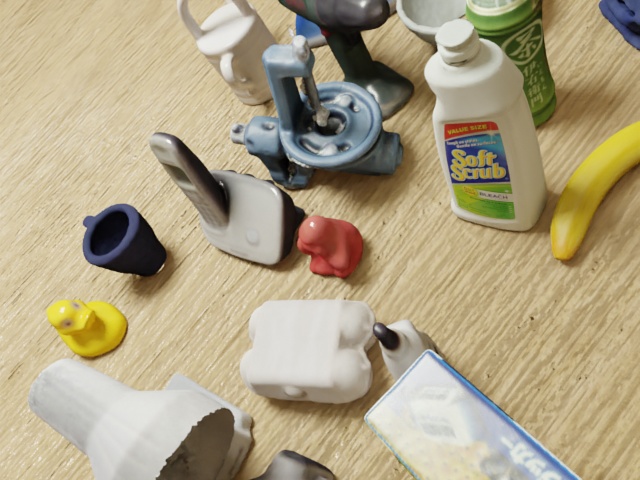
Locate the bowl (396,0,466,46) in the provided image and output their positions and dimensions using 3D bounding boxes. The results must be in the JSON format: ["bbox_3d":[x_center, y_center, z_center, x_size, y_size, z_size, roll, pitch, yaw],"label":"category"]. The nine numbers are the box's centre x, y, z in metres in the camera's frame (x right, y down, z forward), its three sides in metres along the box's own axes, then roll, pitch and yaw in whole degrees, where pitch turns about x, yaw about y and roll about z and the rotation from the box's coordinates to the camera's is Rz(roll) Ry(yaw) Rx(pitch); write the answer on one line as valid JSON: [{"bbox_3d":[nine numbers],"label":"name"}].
[{"bbox_3d":[0.188,-0.306,0.742,0.167,0.075,0.167,-13,57,21],"label":"bowl"}]

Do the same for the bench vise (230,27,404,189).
[{"bbox_3d":[-0.029,-0.134,0.663,0.207,0.220,0.121,-15,56,20],"label":"bench vise"}]

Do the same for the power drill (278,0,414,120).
[{"bbox_3d":[0.039,-0.247,0.700,0.075,0.209,0.228,-43,52,-1],"label":"power drill"}]

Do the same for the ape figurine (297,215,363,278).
[{"bbox_3d":[0.006,0.002,0.645,0.076,0.092,0.077,-38,52,4],"label":"ape figurine"}]

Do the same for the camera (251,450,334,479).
[{"bbox_3d":[-0.010,0.271,0.490,0.136,0.101,0.143,12,69,33],"label":"camera"}]

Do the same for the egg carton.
[{"bbox_3d":[-0.012,0.116,0.602,0.150,0.070,0.107,-5,60,26],"label":"egg carton"}]

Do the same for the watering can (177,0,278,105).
[{"bbox_3d":[-0.130,-0.301,0.831,0.101,0.195,0.172,-33,52,7],"label":"watering can"}]

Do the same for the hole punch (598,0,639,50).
[{"bbox_3d":[0.365,-0.282,0.623,0.101,0.091,0.108,-26,53,12],"label":"hole punch"}]

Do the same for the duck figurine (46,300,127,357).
[{"bbox_3d":[-0.323,0.108,0.761,0.104,0.086,0.077,1,63,28],"label":"duck figurine"}]

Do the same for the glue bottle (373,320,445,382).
[{"bbox_3d":[0.079,0.104,0.494,0.037,0.174,0.078,-24,54,14],"label":"glue bottle"}]

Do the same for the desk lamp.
[{"bbox_3d":[-0.155,0.187,0.544,0.202,0.214,0.118,18,72,35],"label":"desk lamp"}]

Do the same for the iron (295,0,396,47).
[{"bbox_3d":[0.046,-0.398,0.828,0.258,0.142,0.118,-32,52,8],"label":"iron"}]

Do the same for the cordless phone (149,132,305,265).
[{"bbox_3d":[-0.114,-0.054,0.683,0.147,0.186,0.094,14,69,33],"label":"cordless phone"}]

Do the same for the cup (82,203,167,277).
[{"bbox_3d":[-0.266,0.007,0.785,0.117,0.095,0.092,21,74,35],"label":"cup"}]
